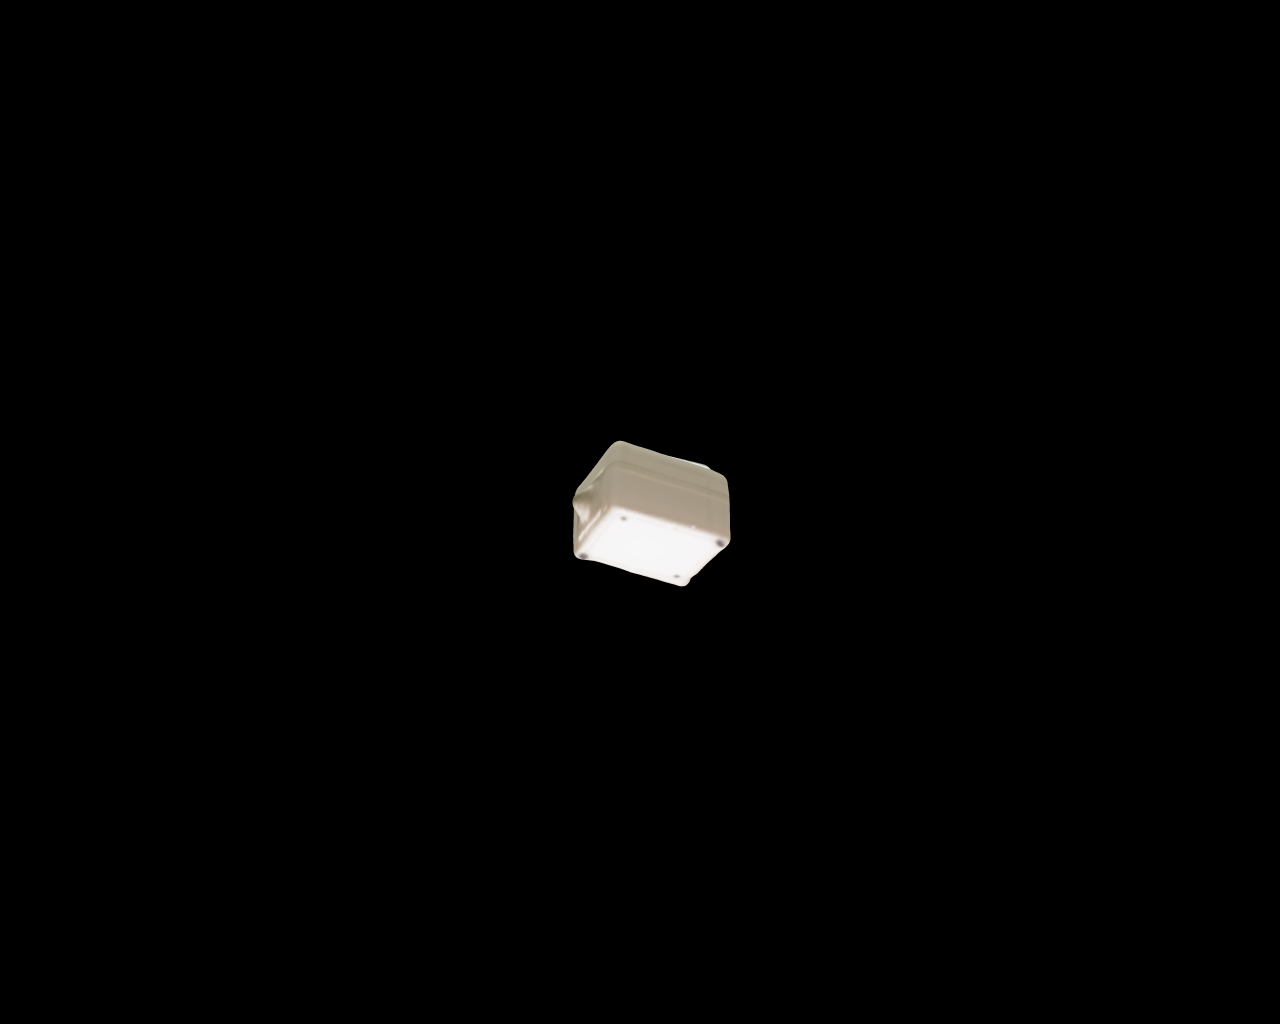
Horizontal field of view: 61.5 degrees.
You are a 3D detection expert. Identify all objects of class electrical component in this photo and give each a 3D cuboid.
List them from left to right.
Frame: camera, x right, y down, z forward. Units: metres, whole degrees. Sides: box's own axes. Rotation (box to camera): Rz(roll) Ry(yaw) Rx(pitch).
[{"bbox_3d":[0.001,-0.003,0.650,0.096,0.061,0.061,17,-40,-22],"label":"electrical component"}]
